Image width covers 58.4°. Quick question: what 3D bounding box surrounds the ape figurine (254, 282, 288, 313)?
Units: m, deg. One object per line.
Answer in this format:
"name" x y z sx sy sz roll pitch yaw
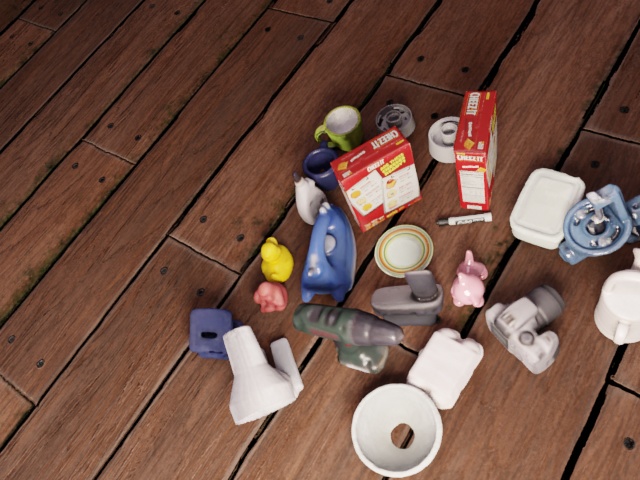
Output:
"ape figurine" -0.112 0.122 1.276 0.077 0.092 0.076 32 75 31

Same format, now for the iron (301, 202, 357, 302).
"iron" 0.012 0.005 1.275 0.118 0.142 0.258 -2 60 17

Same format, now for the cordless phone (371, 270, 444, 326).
"cordless phone" 0.168 0.099 1.142 0.147 0.185 0.094 -8 59 14

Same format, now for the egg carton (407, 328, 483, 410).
"egg carton" 0.239 0.245 1.103 0.107 0.069 0.150 26 72 29

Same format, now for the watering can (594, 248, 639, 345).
"watering can" 0.550 0.096 1.013 0.100 0.194 0.173 -4 60 16

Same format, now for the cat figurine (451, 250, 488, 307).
"cat figurine" 0.298 0.083 1.150 0.067 0.118 0.128 1 61 19

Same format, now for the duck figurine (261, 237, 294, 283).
"duck figurine" -0.108 0.043 1.325 0.077 0.086 0.104 -10 58 13

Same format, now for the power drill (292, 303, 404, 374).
"power drill" 0.068 0.188 1.108 0.228 0.209 0.076 11 65 23

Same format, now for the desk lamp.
"desk lamp" -0.115 0.266 1.119 0.118 0.214 0.203 -25 56 3

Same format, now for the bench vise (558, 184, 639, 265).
"bench vise" 0.552 -0.060 1.088 0.207 0.220 0.121 -40 57 -7

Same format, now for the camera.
"camera" 0.405 0.153 1.083 0.137 0.101 0.142 -37 56 -5

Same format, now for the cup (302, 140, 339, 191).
"cup" 0.014 -0.176 1.408 0.091 0.095 0.118 -3 60 17

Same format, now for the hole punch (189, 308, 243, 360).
"hole punch" -0.234 0.209 1.266 0.108 0.091 0.101 -1 61 18

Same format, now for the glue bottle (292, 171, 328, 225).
"glue bottle" -0.032 -0.108 1.336 0.037 0.173 0.078 26 71 29

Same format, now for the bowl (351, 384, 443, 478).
"bowl" 0.146 0.358 1.064 0.167 0.075 0.167 -8 59 14
